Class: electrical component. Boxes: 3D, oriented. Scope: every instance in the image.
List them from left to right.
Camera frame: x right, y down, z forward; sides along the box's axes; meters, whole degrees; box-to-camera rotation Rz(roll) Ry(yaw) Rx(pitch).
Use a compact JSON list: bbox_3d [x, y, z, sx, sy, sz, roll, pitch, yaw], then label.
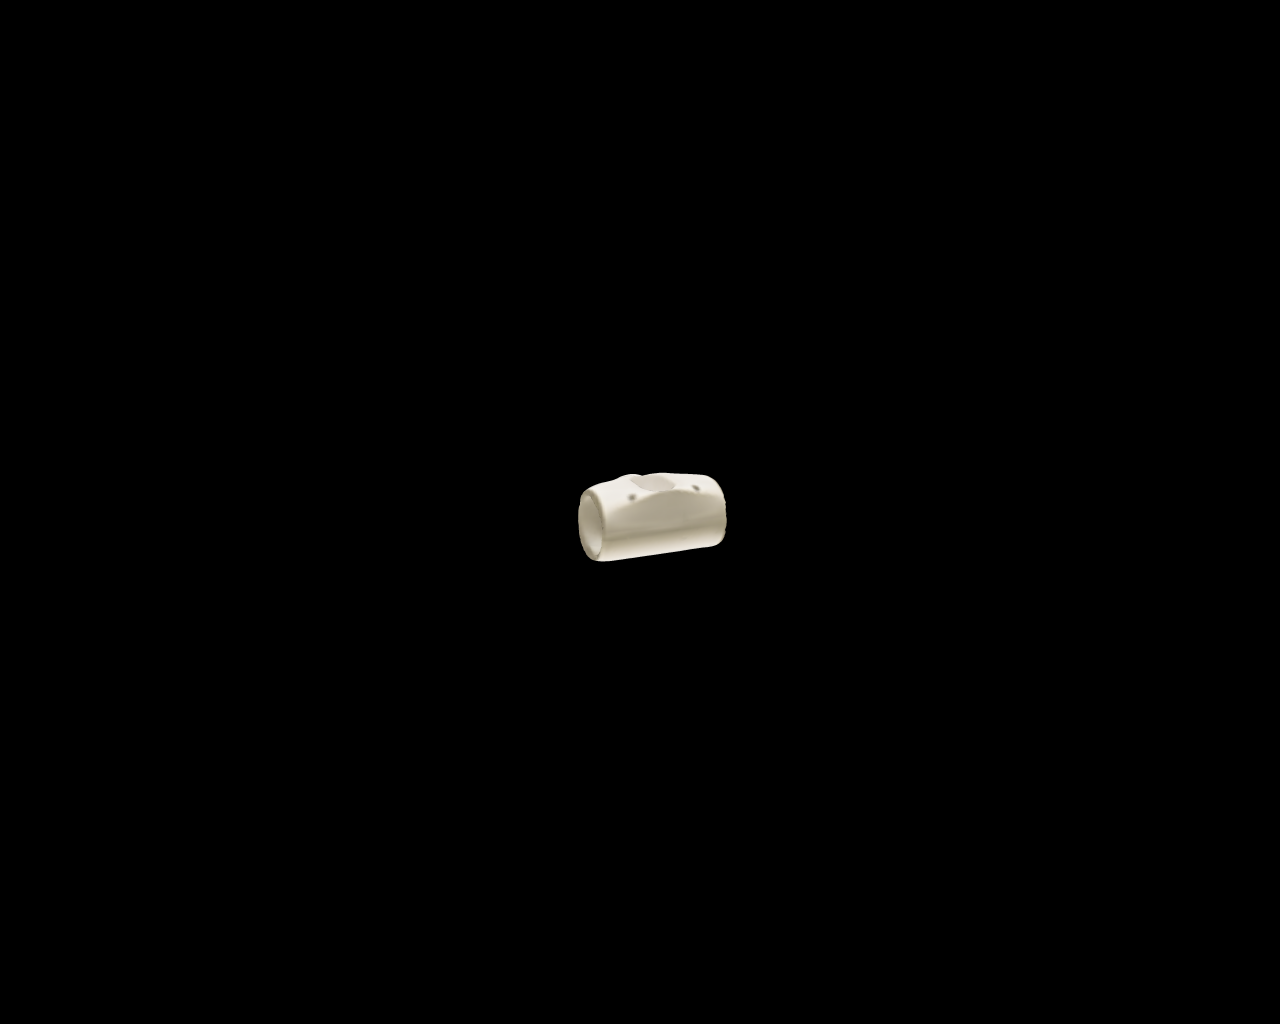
[{"bbox_3d":[0.001,-0.003,0.650,0.077,0.043,0.079,-7,20,-20],"label":"electrical component"}]
